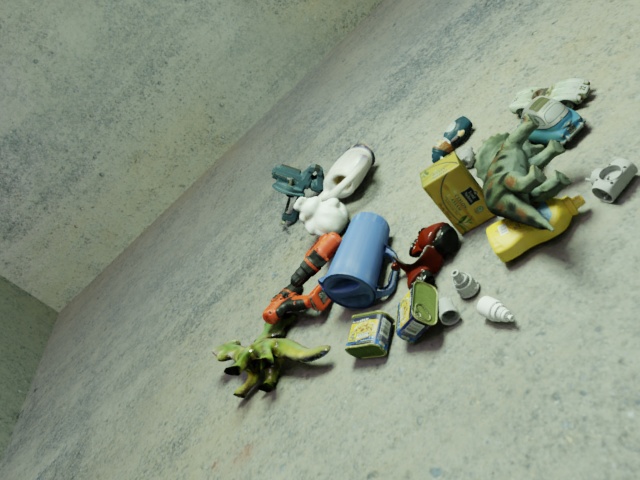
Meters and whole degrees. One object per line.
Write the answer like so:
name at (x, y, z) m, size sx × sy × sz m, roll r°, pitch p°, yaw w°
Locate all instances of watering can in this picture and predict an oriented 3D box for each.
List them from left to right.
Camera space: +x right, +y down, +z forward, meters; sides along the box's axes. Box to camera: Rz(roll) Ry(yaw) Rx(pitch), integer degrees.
watering can at (0.063, -0.193, 1.692) m, size 0.342 × 0.103 × 0.229 m, roll -35°, pitch 16°, yaw 53°

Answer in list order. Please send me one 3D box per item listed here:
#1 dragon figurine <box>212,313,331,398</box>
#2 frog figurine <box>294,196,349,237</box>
dragon figurine at (-0.126, 0.269, 1.350) m, size 0.407 × 0.120 × 0.248 m, roll -21°, pitch 26°, yaw 23°
frog figurine at (0.005, -0.079, 1.565) m, size 0.137 × 0.157 × 0.125 m, roll -43°, pitch 29°, yaw 4°
